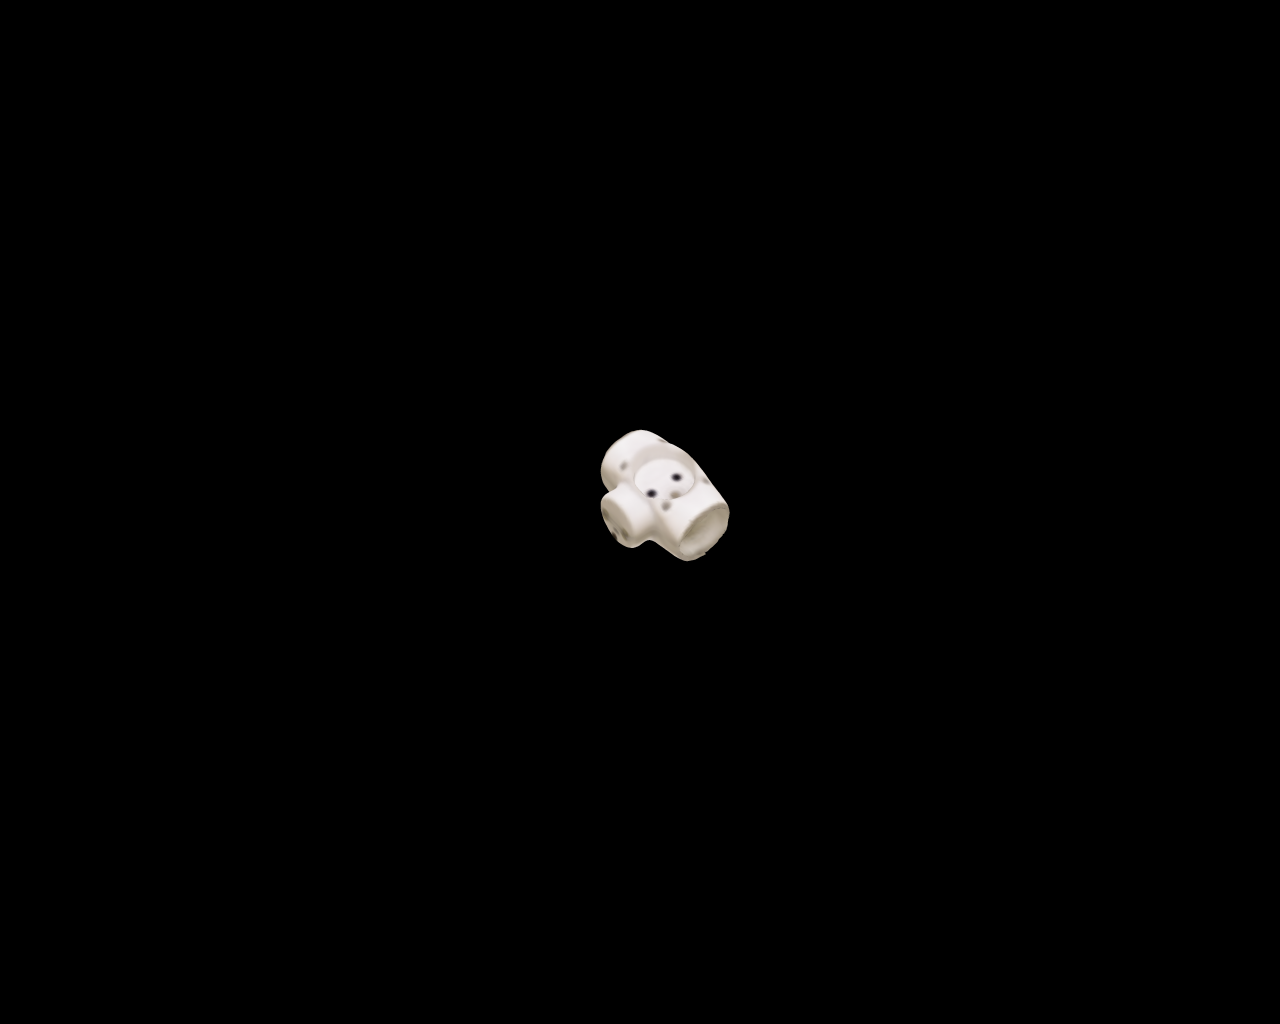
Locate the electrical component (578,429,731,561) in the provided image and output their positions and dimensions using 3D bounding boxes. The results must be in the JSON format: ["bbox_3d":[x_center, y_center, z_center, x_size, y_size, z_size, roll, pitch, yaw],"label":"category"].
[{"bbox_3d":[0.001,-0.003,0.650,0.079,0.077,0.044,-32,-32,-22],"label":"electrical component"}]
